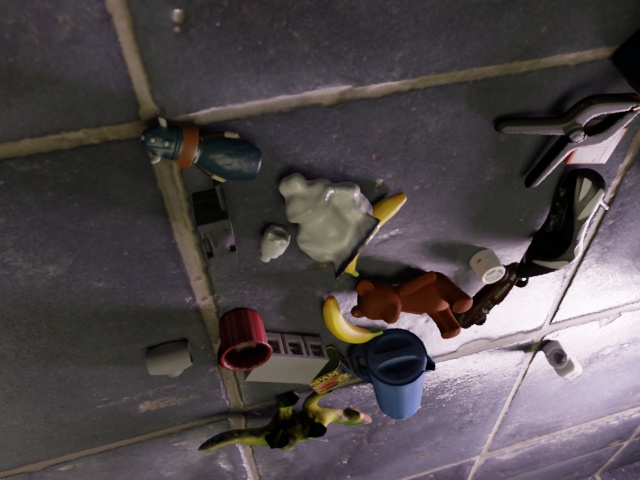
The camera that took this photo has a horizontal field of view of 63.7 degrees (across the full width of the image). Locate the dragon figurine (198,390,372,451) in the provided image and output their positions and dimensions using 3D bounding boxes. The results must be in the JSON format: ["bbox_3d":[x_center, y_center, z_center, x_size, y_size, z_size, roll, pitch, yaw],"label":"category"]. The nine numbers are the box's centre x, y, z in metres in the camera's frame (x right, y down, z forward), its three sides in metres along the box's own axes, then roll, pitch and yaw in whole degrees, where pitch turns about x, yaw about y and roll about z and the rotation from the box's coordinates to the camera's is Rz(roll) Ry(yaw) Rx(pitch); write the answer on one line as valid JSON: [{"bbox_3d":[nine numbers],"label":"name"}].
[{"bbox_3d":[-0.073,0.468,1.251,0.411,0.125,0.237,-11,144,-9],"label":"dragon figurine"}]

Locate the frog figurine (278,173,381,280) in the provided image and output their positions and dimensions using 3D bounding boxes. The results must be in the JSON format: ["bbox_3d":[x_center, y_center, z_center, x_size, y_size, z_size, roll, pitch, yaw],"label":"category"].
[{"bbox_3d":[0.002,-0.040,0.792,0.159,0.125,0.135,38,127,-3],"label":"frog figurine"}]
